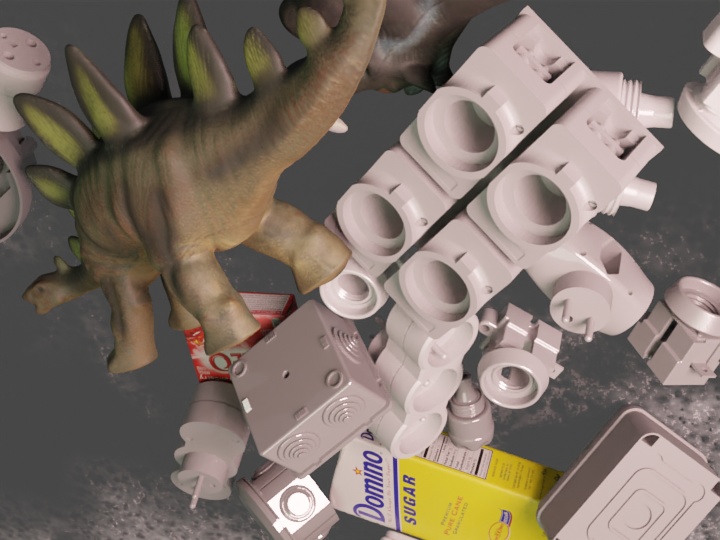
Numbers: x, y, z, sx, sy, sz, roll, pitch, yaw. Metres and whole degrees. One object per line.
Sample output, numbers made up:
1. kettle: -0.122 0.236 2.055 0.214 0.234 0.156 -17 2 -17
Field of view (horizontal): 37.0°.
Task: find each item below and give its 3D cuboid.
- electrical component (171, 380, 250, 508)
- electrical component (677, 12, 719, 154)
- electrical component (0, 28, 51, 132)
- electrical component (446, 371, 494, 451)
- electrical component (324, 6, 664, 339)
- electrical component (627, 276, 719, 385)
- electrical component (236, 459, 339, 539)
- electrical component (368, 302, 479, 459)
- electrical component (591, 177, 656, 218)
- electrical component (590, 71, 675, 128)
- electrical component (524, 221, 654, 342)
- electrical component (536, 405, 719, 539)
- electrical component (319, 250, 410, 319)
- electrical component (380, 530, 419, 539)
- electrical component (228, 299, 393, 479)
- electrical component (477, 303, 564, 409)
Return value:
1. electrical component: -0.122 0.152 0.853 0.052 0.073 0.138 17 143 -3
2. electrical component: 0.210 -0.096 0.580 0.078 0.058 0.057 30 127 -6
3. electrical component: -0.233 -0.126 0.711 0.045 0.045 0.055 33 129 -8
4. electrical component: 0.079 0.101 0.792 0.035 0.035 0.061 1 124 18
5. electrical component: 0.066 -0.045 0.626 0.105 0.060 0.186 46 139 1
6. electrical component: 0.209 0.038 0.687 0.048 0.066 0.055 3 128 -29
7. electrical component: -0.059 0.189 0.863 0.080 0.051 0.080 47 164 19
8. electrical component: 0.031 0.062 0.766 0.073 0.052 0.138 45 136 35
9. electrical component: 0.145 -0.052 0.644 0.062 0.043 0.043 16 130 5
10. electrical component: 0.147 -0.091 0.613 0.062 0.043 0.043 5 128 13
11. electrical component: 0.140 0.013 0.673 0.077 0.079 0.043 38 130 -12
12. electrical component: 0.188 0.161 0.759 0.078 0.057 0.113 36 100 -11
13. electrical component: 0.000 0.000 0.724 0.066 0.055 0.048 -22 117 31
14. electrical component: 0.058 0.267 0.889 0.109 0.056 0.108 19 156 3
15. electrical component: -0.037 0.080 0.743 0.100 0.099 0.048 -40 136 13
16. electrical component: 0.107 0.061 0.737 0.066 0.055 0.048 30 130 -6
